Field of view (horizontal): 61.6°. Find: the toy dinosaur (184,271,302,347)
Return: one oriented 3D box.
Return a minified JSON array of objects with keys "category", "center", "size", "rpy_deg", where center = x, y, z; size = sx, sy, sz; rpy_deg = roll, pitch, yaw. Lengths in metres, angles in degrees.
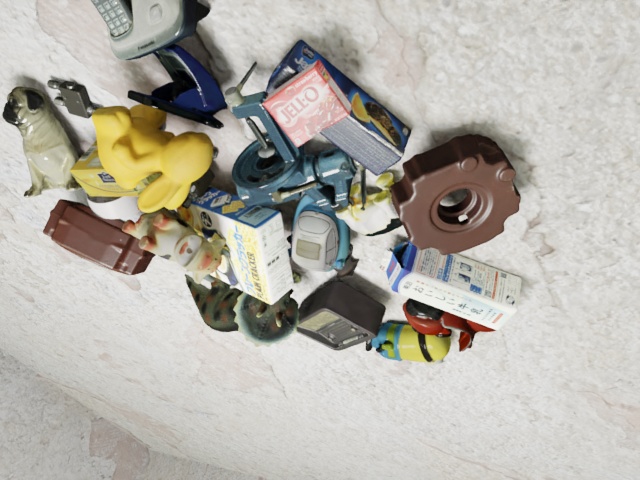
[{"category":"toy dinosaur","center":[-0.180,0.132,1.135],"size":[0.405,0.192,0.131],"rpy_deg":[-12,130,38]}]

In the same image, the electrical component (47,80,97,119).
[{"category":"electrical component","center":[-0.418,-0.242,0.922],"size":[0.094,0.021,0.063],"rpy_deg":[18,144,8]}]

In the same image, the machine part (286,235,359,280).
[{"category":"machine part","center":[0.007,0.022,1.021],"size":[0.139,0.039,0.084],"rpy_deg":[36,135,-15]}]

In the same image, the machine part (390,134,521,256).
[{"category":"machine part","center":[0.188,-0.056,0.743],"size":[0.179,0.056,0.179],"rpy_deg":[-4,132,-4]}]

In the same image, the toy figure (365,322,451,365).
[{"category":"toy figure","center":[0.185,0.216,1.138],"size":[0.180,0.082,0.089],"rpy_deg":[6,143,27]}]

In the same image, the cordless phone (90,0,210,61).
[{"category":"cordless phone","center":[-0.239,-0.327,0.663],"size":[0.147,0.089,0.184],"rpy_deg":[-6,132,35]}]

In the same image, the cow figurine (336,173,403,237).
[{"category":"cow figurine","center":[0.116,-0.051,0.834],"size":[0.167,0.068,0.098],"rpy_deg":[-15,131,41]}]

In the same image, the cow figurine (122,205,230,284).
[{"category":"cow figurine","center":[-0.238,0.005,0.902],"size":[0.127,0.085,0.195],"rpy_deg":[30,177,-41]}]

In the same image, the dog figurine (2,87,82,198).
[{"category":"dog figurine","center":[-0.506,-0.187,1.007],"size":[0.172,0.121,0.190],"rpy_deg":[-153,52,-68]}]

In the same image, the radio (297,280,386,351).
[{"category":"radio","center":[0.035,0.166,1.132],"size":[0.131,0.073,0.229],"rpy_deg":[29,155,-10]}]

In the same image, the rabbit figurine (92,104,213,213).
[{"category":"rabbit figurine","center":[-0.242,-0.123,0.805],"size":[0.173,0.122,0.162],"rpy_deg":[8,98,17]}]

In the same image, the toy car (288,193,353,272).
[{"category":"toy car","center":[-0.002,-0.003,0.912],"size":[0.109,0.103,0.161],"rpy_deg":[15,127,11]}]

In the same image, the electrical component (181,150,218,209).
[{"category":"electrical component","center":[-0.210,-0.112,0.906],"size":[0.045,0.102,0.078],"rpy_deg":[5,138,33]}]

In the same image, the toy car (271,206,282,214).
[{"category":"toy car","center":[-0.130,-0.024,1.021],"size":[0.073,0.056,0.201],"rpy_deg":[35,143,-5]}]

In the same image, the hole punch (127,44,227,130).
[{"category":"hole punch","center":[-0.195,-0.217,0.761],"size":[0.115,0.092,0.142],"rpy_deg":[17,-175,-40]}]

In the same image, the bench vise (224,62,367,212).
[{"category":"bench vise","center":[-0.049,-0.130,0.785],"size":[0.224,0.129,0.240],"rpy_deg":[-4,141,28]}]

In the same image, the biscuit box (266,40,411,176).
[{"category":"biscuit box","center":[0.027,-0.175,0.728],"size":[0.202,0.059,0.063],"rpy_deg":[35,143,-17]}]

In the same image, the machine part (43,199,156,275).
[{"category":"machine part","center":[-0.451,-0.003,1.122],"size":[0.201,0.087,0.201],"rpy_deg":[25,177,-6]}]

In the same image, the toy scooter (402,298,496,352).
[{"category":"toy scooter","center":[0.250,0.163,1.038],"size":[0.184,0.075,0.135],"rpy_deg":[8,141,14]}]

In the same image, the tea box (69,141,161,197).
[{"category":"tea box","center":[-0.346,-0.132,0.962],"size":[0.170,0.098,0.068],"rpy_deg":[4,140,27]}]
